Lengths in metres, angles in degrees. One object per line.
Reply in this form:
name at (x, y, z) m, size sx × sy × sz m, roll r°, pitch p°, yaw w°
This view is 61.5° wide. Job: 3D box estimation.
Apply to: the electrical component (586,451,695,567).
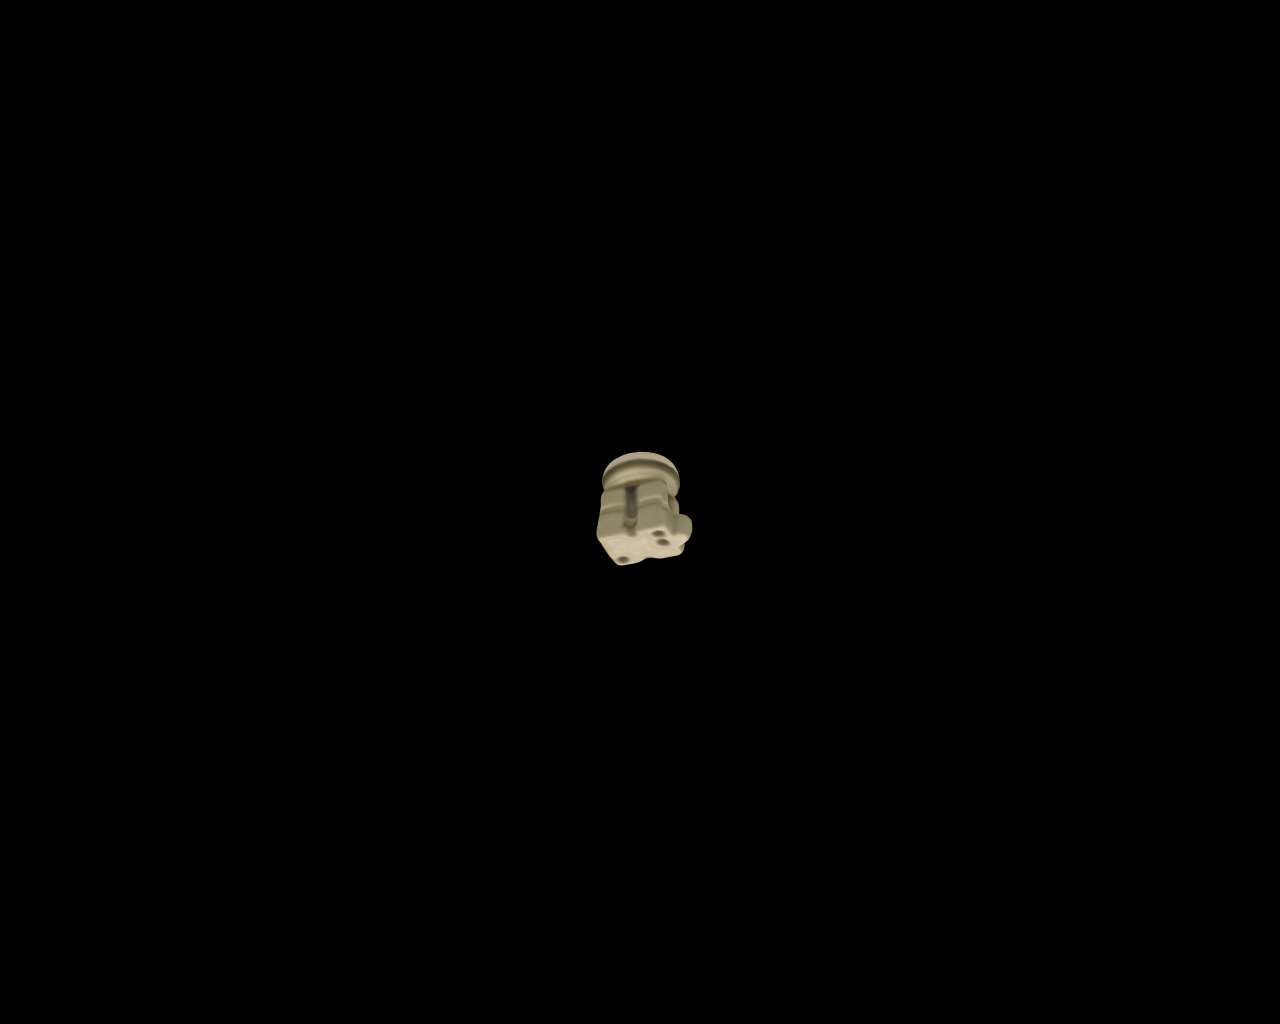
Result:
electrical component at (0.001, -0.003, 0.650) m, size 0.066 × 0.055 × 0.048 m, roll -11°, pitch -36°, yaw 16°
